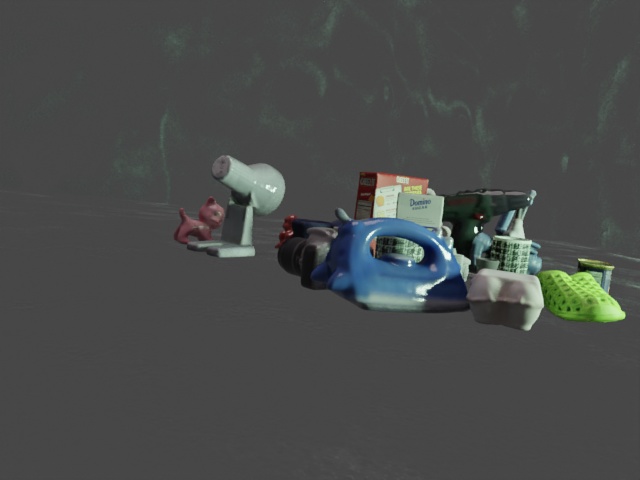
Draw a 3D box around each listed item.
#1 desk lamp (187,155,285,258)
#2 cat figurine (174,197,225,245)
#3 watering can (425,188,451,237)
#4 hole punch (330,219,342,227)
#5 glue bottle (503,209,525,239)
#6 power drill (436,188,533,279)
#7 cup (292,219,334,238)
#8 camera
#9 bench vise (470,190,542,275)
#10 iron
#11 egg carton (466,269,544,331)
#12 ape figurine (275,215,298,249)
[{"bbox_3d":[-0.178,-0.074,1.264,0.117,0.213,0.204,9,6,30],"label":"desk lamp"},{"bbox_3d":[-0.285,-0.049,1.391,0.128,0.118,0.067,3,6,-33],"label":"cat figurine"},{"bbox_3d":[0.245,-0.033,1.425,0.172,0.194,0.101,8,6,20],"label":"watering can"},{"bbox_3d":[0.032,-0.018,1.577,0.101,0.091,0.108,4,6,-20],"label":"hole punch"},{"bbox_3d":[0.445,0.010,1.314,0.078,0.173,0.037,3,6,-28],"label":"glue bottle"},{"bbox_3d":[0.351,-0.018,1.305,0.229,0.208,0.076,7,5,14],"label":"power drill"},{"bbox_3d":[-0.026,0.003,1.256,0.092,0.095,0.117,4,6,-27],"label":"cup"},{"bbox_3d":[0.003,0.026,1.008,0.144,0.101,0.136,1,7,-44],"label":"camera"},{"bbox_3d":[0.473,-0.025,1.463,0.208,0.220,0.121,5,5,-14],"label":"bench vise"},{"bbox_3d":[0.123,0.032,0.864,0.259,0.141,0.118,4,6,-19],"label":"iron"},{"bbox_3d":[0.275,0.085,0.853,0.107,0.069,0.151,8,5,18],"label":"egg carton"},{"bbox_3d":[-0.075,-0.019,1.454,0.076,0.092,0.078,6,5,3],"label":"ape figurine"}]
